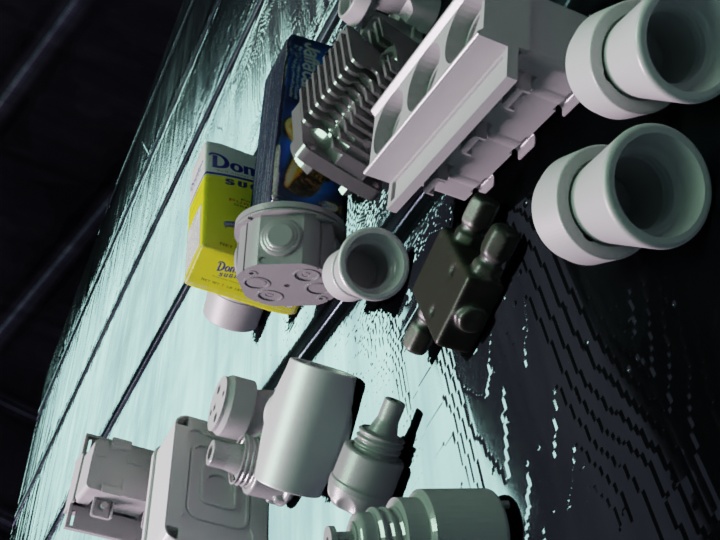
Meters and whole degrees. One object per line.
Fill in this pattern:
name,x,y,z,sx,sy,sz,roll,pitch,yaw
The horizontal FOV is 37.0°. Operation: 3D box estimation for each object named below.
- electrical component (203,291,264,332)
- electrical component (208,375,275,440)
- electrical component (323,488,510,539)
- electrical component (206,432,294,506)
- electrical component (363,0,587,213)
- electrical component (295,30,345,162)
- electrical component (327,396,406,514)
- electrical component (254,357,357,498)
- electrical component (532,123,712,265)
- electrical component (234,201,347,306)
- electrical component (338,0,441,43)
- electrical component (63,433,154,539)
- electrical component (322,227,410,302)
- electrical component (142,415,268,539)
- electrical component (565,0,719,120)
electrical component,-0.108,0.023,0.942,0.055,0.055,0.047,-114,41,-64
electrical component,-0.076,0.102,0.770,0.045,0.055,0.045,-163,90,-72
electrical component,0.024,0.109,0.437,0.040,0.078,0.040,-177,90,-72
electrical component,-0.071,0.128,0.716,0.048,0.062,0.048,-163,90,-72
electrical component,0.057,-0.086,0.536,0.121,0.063,0.078,133,149,-54
electrical component,-0.012,-0.118,0.768,0.099,0.064,0.099,-163,90,-73
electrical component,0.007,0.096,0.561,0.061,0.035,0.035,-69,18,4
electrical component,-0.038,0.095,0.680,0.079,0.044,0.077,-168,95,-72
electrical component,0.095,-0.026,0.397,0.055,0.045,0.045,161,125,-69
electrical component,-0.050,-0.011,0.761,0.080,0.080,0.051,135,142,-55
electrical component,0.021,-0.191,0.752,0.078,0.057,0.058,130,152,-50
electrical component,-0.162,0.176,0.850,0.063,0.121,0.078,-47,31,48
electrical component,0.000,0.000,0.664,0.065,0.044,0.044,156,129,-73
electrical component,-0.112,0.171,0.776,0.057,0.078,0.113,-56,24,34
electrical component,0.109,-0.081,0.406,0.055,0.045,0.045,-178,105,-72
